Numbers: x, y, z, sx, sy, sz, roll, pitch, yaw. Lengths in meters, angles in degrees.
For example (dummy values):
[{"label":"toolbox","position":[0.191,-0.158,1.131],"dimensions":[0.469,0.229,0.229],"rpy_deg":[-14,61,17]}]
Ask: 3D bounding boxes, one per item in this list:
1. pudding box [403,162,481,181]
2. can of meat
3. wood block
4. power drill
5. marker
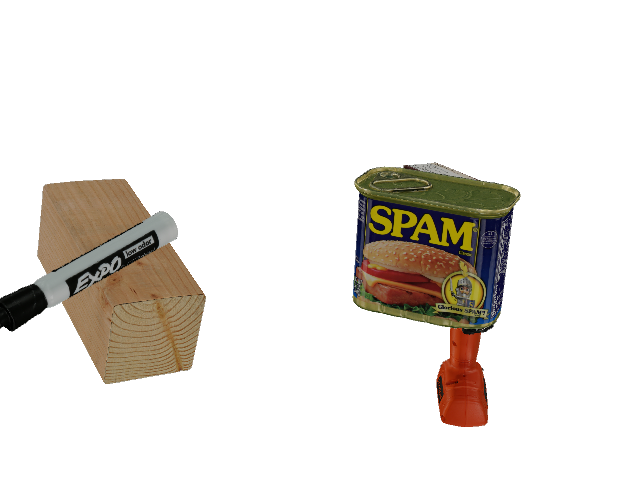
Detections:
[{"label":"pudding box","position":[0.109,-0.013,0.918],"dimensions":[0.039,0.090,0.114],"rpy_deg":[-8,17,-22]},{"label":"can of meat","position":[0.071,0.005,0.687],"dimensions":[0.102,0.084,0.057],"rpy_deg":[11,22,20]},{"label":"wood block","position":[-0.197,0.032,1.028],"dimensions":[0.090,0.091,0.206],"rpy_deg":[-6,36,-31]},{"label":"power drill","position":[0.162,0.106,1.161],"dimensions":[0.057,0.188,0.184],"rpy_deg":[4,25,4]},{"label":"marker","position":[-0.131,0.016,0.597],"dimensions":[0.120,0.020,0.020],"rpy_deg":[-32,21,-37]}]
